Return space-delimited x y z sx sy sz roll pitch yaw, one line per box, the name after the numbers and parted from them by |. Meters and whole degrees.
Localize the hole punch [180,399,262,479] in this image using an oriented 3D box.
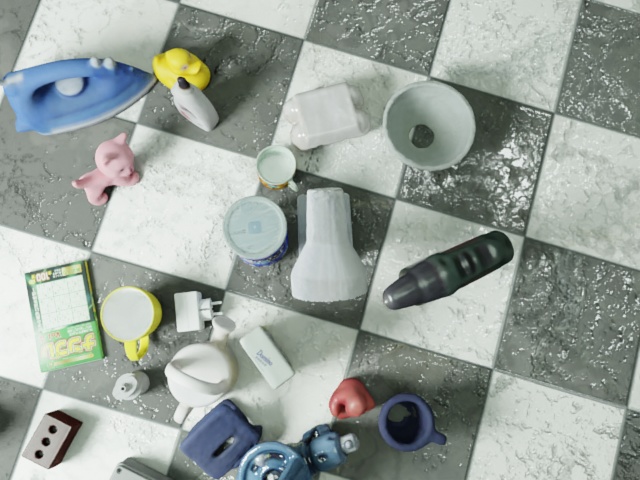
-0.160 0.331 0.947 0.109 0.091 0.101 -43 86 -7 | hole punch

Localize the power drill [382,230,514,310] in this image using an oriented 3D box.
0.194 0.059 0.940 0.229 0.208 0.075 -26 84 -5 | power drill

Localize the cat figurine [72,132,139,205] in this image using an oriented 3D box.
-0.369 -0.125 0.988 0.128 0.117 0.067 -35 85 -6 | cat figurine

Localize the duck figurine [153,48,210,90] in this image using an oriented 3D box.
-0.255 -0.317 1.036 0.104 0.086 0.077 16 82 0 | duck figurine

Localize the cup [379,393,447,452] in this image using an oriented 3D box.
0.151 0.305 0.961 0.117 0.095 0.092 25 82 2 | cup

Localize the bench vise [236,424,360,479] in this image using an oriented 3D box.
-0.044 0.350 0.884 0.207 0.219 0.121 -42 85 -7 | bench vise

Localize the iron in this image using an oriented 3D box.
-0.426 -0.276 0.995 0.258 0.141 0.118 -17 83 -4 | iron

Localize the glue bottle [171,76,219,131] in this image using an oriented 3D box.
-0.222 -0.242 0.983 0.078 0.173 0.037 31 82 3 | glue bottle

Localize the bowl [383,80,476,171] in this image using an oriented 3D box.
0.193 -0.199 1.043 0.167 0.074 0.167 0 82 -2 | bowl

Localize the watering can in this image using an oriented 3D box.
-0.188 0.206 0.911 0.101 0.194 0.173 3 82 -1 | watering can

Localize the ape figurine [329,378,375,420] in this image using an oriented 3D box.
0.056 0.273 0.963 0.078 0.092 0.076 12 82 0 | ape figurine

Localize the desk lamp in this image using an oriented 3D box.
0.009 0.003 0.938 0.118 0.213 0.203 -4 82 -2 | desk lamp

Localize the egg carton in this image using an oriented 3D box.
0.012 -0.225 1.042 0.150 0.069 0.107 -16 83 -4 | egg carton
